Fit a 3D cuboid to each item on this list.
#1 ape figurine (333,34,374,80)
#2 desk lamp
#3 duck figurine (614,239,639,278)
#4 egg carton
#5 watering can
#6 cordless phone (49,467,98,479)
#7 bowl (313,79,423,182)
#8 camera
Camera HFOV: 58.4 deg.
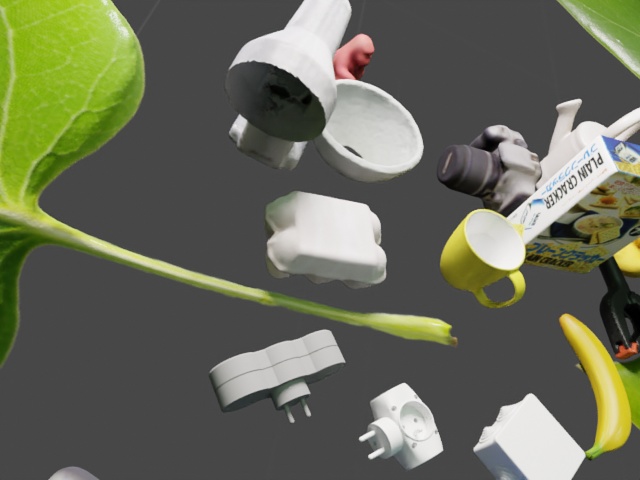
[{"bbox_3d":[0.051,-0.272,0.877,0.076,0.092,0.078,46,50,9],"label":"ape figurine"},{"bbox_3d":[-0.038,-0.185,0.689,0.118,0.213,0.203,27,49,-7],"label":"desk lamp"},{"bbox_3d":[0.514,0.003,0.925,0.078,0.086,0.104,12,53,-19],"label":"duck figurine"},{"bbox_3d":[0.006,0.002,0.676,0.151,0.069,0.107,9,54,-22],"label":"egg carton"},{"bbox_3d":[0.438,-0.148,0.921,0.173,0.194,0.101,42,49,5],"label":"watering can"},{"bbox_3d":[-0.136,0.218,0.375,0.147,0.185,0.094,34,49,-1],"label":"cordless phone"},{"bbox_3d":[0.054,-0.138,0.796,0.168,0.074,0.167,14,53,-18],"label":"bowl"},{"bbox_3d":[0.252,-0.116,0.864,0.137,0.100,0.143,13,53,-18],"label":"camera"}]
